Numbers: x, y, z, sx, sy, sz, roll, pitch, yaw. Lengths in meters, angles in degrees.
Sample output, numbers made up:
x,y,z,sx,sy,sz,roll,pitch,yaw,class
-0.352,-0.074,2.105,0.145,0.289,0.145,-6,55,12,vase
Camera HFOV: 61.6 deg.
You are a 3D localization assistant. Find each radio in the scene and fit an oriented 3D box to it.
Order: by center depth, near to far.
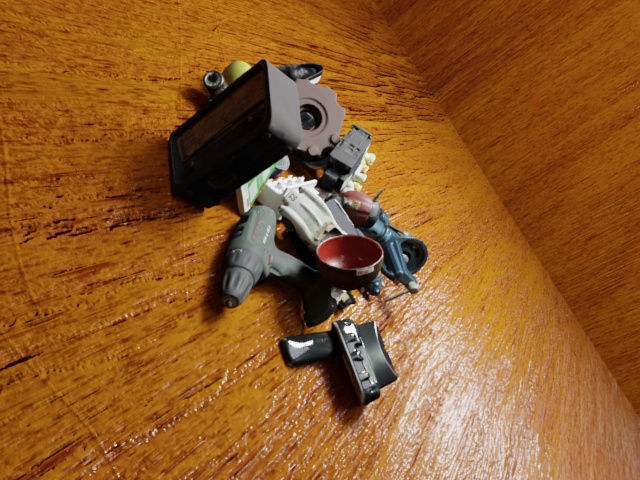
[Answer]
x,y,z,sx,sy,sz,roll,pitch,yaw,class
-0.134,-0.153,0.820,0.073,0.230,0.131,25,46,-44,radio

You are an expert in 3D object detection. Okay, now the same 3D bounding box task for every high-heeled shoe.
x,y,z,sx,sy,sz,roll,pitch,yaw,class
-0.096,-0.358,1.182,0.248,0.145,0.086,-5,64,-61,high-heeled shoe

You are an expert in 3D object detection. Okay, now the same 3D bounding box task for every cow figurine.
x,y,z,sx,sy,sz,roll,pitch,yaw,class
0.061,-0.154,1.266,0.098,0.068,0.167,29,50,-3,cow figurine

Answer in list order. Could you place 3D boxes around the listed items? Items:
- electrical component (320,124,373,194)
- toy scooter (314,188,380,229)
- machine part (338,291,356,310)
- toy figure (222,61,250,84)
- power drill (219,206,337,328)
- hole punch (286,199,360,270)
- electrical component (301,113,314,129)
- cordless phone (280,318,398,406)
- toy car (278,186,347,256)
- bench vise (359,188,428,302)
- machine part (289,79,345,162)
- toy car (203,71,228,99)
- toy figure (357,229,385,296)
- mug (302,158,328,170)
x,y,z,sx,sy,sz,roll,pitch,yaw,class
0.052,-0.166,1.164,0.058,0.114,0.134,31,62,6,electrical component
0.035,-0.070,1.115,0.135,0.184,0.075,22,83,-19,toy scooter
0.048,0.085,1.063,0.084,0.039,0.139,48,30,0,machine part
-0.119,-0.279,1.073,0.180,0.089,0.082,45,62,1,toy figure
-0.069,0.061,0.869,0.207,0.086,0.232,32,33,-26,power drill
-0.002,-0.003,1.040,0.116,0.092,0.142,-34,96,-28,hole punch
-0.045,-0.302,1.311,0.074,0.048,0.119,35,33,-34,electrical component
0.026,0.205,0.878,0.184,0.089,0.146,1,61,-45,cordless phone
0.007,-0.006,0.961,0.073,0.056,0.201,-45,104,-23,toy car
0.168,0.025,1.222,0.223,0.129,0.241,45,19,-33,bench vise
-0.031,-0.259,1.162,0.179,0.179,0.056,56,-14,-2,machine part
-0.160,-0.224,1.003,0.202,0.053,0.089,61,-10,13,toy car
0.092,0.047,1.150,0.154,0.064,0.057,65,3,22,toy figure
-0.010,-0.221,1.262,0.110,0.080,0.107,28,22,1,mug
